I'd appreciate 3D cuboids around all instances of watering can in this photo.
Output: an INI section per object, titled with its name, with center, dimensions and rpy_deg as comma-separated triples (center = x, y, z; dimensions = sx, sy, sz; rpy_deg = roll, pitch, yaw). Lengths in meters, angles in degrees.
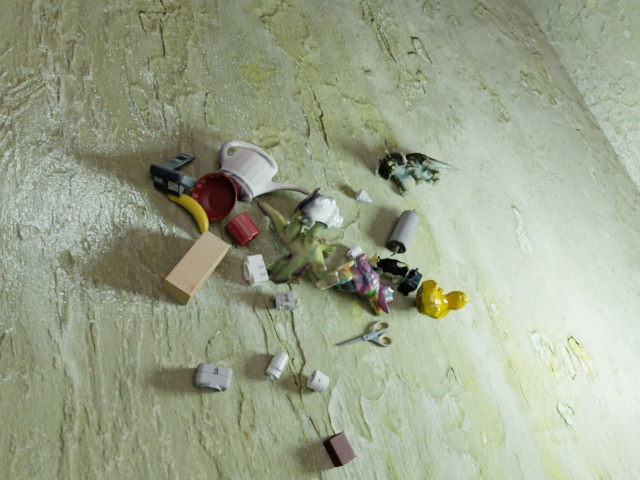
[watering can]
center = -0.216, -0.214, 1.796
dimensions = 0.348, 0.102, 0.229
rpy_deg = 36, 54, 0

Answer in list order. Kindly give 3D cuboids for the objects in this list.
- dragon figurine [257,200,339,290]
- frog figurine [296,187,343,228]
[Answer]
[dragon figurine]
center = -0.099, 0.033, 1.697
dimensions = 0.413, 0.119, 0.247
rpy_deg = 26, 61, 21
[frog figurine]
center = 0.006, -0.092, 1.822
dimensions = 0.138, 0.123, 0.159
rpy_deg = -45, 95, -4
